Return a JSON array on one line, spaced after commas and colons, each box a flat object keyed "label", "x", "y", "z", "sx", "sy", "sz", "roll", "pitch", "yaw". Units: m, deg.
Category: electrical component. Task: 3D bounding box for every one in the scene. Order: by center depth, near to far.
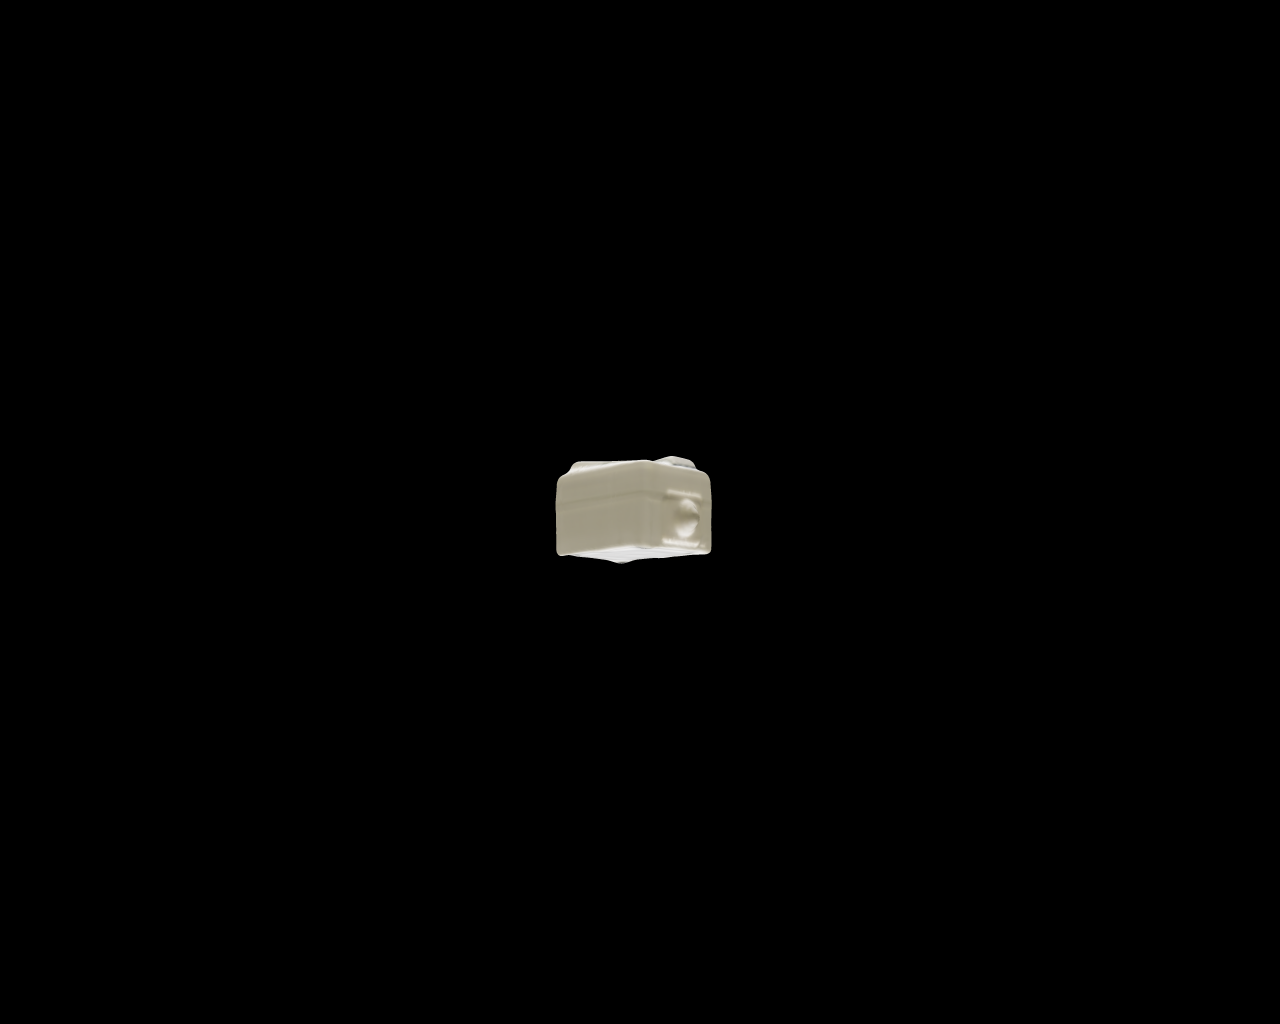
[{"label": "electrical component", "x": 0.001, "y": -0.003, "z": 0.650, "sx": 0.096, "sy": 0.061, "sz": 0.062, "roll": -8, "pitch": -11, "yaw": 43}]
